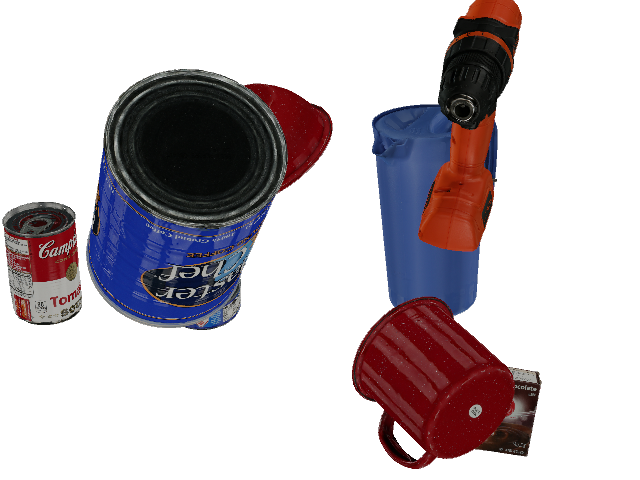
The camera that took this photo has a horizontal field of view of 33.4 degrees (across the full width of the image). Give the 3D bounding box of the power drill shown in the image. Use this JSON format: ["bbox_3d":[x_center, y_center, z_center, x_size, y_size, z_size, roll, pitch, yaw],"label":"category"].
[{"bbox_3d":[0.120,-0.087,0.864,0.057,0.188,0.184,14,37,11],"label":"power drill"}]

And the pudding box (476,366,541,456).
[{"bbox_3d":[0.176,0.179,1.157,0.113,0.090,0.039,7,21,3],"label":"pudding box"}]

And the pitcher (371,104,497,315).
[{"bbox_3d":[0.141,-0.038,1.281,0.149,0.243,0.145,-1,24,6],"label":"pitcher"}]

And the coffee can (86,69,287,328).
[{"bbox_3d":[-0.085,-0.021,0.644,0.102,0.103,0.140,0,-27,-16],"label":"coffee can"}]

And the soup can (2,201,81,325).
[{"bbox_3d":[-0.269,0.023,1.038,0.068,0.102,0.068,2,28,-1],"label":"soup can"}]

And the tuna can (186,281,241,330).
[{"bbox_3d":[-0.131,0.060,1.179,0.086,0.034,0.086,1,36,-1],"label":"tuna can"}]

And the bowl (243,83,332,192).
[{"bbox_3d":[-0.073,-0.099,1.005,0.162,0.055,0.162,-20,35,15],"label":"bowl"}]

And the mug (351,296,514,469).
[{"bbox_3d":[0.078,0.110,0.762,0.093,0.117,0.082,9,24,-42],"label":"mug"}]
